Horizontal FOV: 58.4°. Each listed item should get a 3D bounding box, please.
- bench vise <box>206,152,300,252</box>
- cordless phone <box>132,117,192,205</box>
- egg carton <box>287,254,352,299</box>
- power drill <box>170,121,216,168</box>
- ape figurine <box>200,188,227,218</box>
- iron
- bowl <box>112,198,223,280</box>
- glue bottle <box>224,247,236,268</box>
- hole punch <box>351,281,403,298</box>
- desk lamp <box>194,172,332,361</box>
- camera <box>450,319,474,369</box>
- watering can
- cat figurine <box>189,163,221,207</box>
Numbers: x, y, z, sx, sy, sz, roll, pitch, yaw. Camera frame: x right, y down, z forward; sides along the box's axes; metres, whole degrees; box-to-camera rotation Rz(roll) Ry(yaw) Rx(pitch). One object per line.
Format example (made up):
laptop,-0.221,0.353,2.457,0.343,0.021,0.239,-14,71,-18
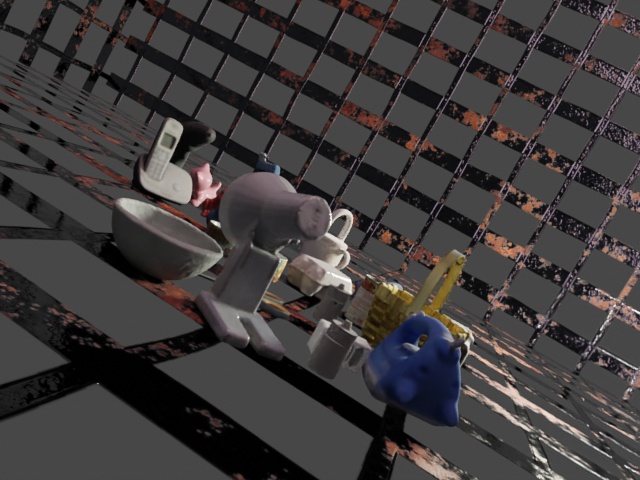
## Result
bench vise,-0.129,-0.076,1.324,0.208,0.219,0.121,27,6,-16
cordless phone,-0.353,-0.186,1.371,0.148,0.185,0.093,23,8,-45
egg carton,0.000,0.088,1.275,0.107,0.069,0.151,34,8,41
power drill,-0.356,-0.214,1.480,0.076,0.208,0.228,25,7,-36
ape figurine,-0.257,-0.092,1.481,0.077,0.092,0.076,31,6,17
iron,0.144,0.173,0.876,0.119,0.141,0.258,28,6,-12
bowl,-0.228,0.010,0.819,0.167,0.075,0.167,29,6,-3
glue bottle,-0.108,-0.005,1.040,0.077,0.173,0.037,33,7,34
hole punch,0.146,0.133,1.489,0.100,0.091,0.109,33,7,31
desk lamp,-0.075,0.019,0.785,0.118,0.213,0.202,25,7,-34
camera,0.264,0.216,1.290,0.137,0.101,0.143,29,6,1
watering can,0.012,0.005,1.436,0.172,0.194,0.101,31,6,17
cat figurine,-0.317,-0.149,1.558,0.067,0.118,0.128,32,7,30
